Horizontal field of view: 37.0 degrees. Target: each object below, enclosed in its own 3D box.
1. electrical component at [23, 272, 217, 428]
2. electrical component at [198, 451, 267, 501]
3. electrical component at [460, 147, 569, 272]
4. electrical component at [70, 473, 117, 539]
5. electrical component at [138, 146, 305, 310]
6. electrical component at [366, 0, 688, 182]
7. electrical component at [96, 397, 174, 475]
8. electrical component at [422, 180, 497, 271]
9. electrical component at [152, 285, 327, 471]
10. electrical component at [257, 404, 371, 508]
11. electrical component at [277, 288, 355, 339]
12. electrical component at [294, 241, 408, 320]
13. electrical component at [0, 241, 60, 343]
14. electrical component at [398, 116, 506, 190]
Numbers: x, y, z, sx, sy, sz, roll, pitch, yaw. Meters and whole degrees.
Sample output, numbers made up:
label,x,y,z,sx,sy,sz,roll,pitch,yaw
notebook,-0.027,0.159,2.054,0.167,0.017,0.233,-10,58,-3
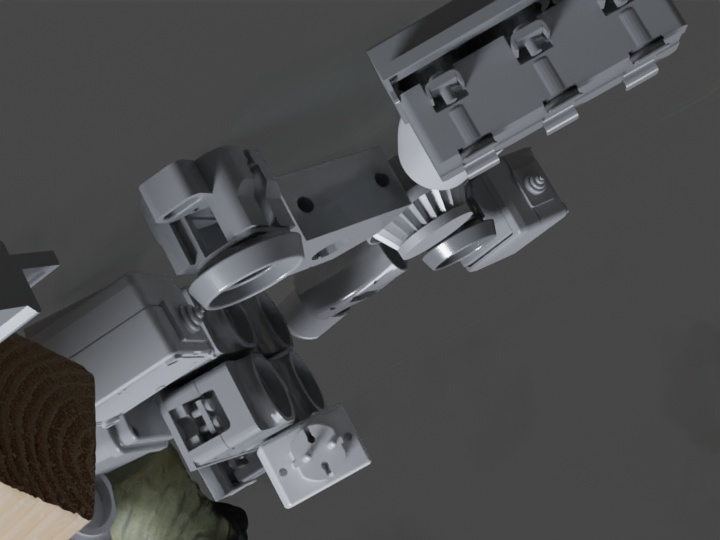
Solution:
label,x,y,z,sx,sy,sz,roll,pitch,yaw
electrical component,-0.129,0.039,0.590,0.096,0.061,0.062,-33,170,9
electrical component,-0.116,0.119,0.884,0.063,0.121,0.079,-32,171,6
electrical component,0.108,-0.047,0.830,0.061,0.061,0.096,-23,169,-32
electrical component,-0.236,0.155,0.688,0.062,0.089,0.150,-34,150,26
electrical component,-0.061,-0.018,0.499,0.058,0.057,0.078,-32,171,19
electrical component,0.073,-0.094,0.468,0.121,0.063,0.079,-29,171,5
electrical component,-0.168,0.088,0.699,0.057,0.078,0.113,-26,171,2
electrical component,0.061,-0.036,0.765,0.058,0.057,0.078,-31,171,15
electrical component,-0.086,0.071,0.761,0.060,0.105,0.186,-30,171,8
electrical component,-0.030,0.127,0.739,0.066,0.047,0.076,-27,171,-13
electrical component,-0.040,0.032,0.882,0.043,0.043,0.081,-23,170,-33
electrical component,0.000,0.000,0.825,0.077,0.043,0.079,-32,170,21
electrical component,-0.170,0.018,0.349,0.121,0.063,0.079,-33,170,26
electrical component,0.065,-0.083,0.563,0.079,0.044,0.077,-26,170,-19
